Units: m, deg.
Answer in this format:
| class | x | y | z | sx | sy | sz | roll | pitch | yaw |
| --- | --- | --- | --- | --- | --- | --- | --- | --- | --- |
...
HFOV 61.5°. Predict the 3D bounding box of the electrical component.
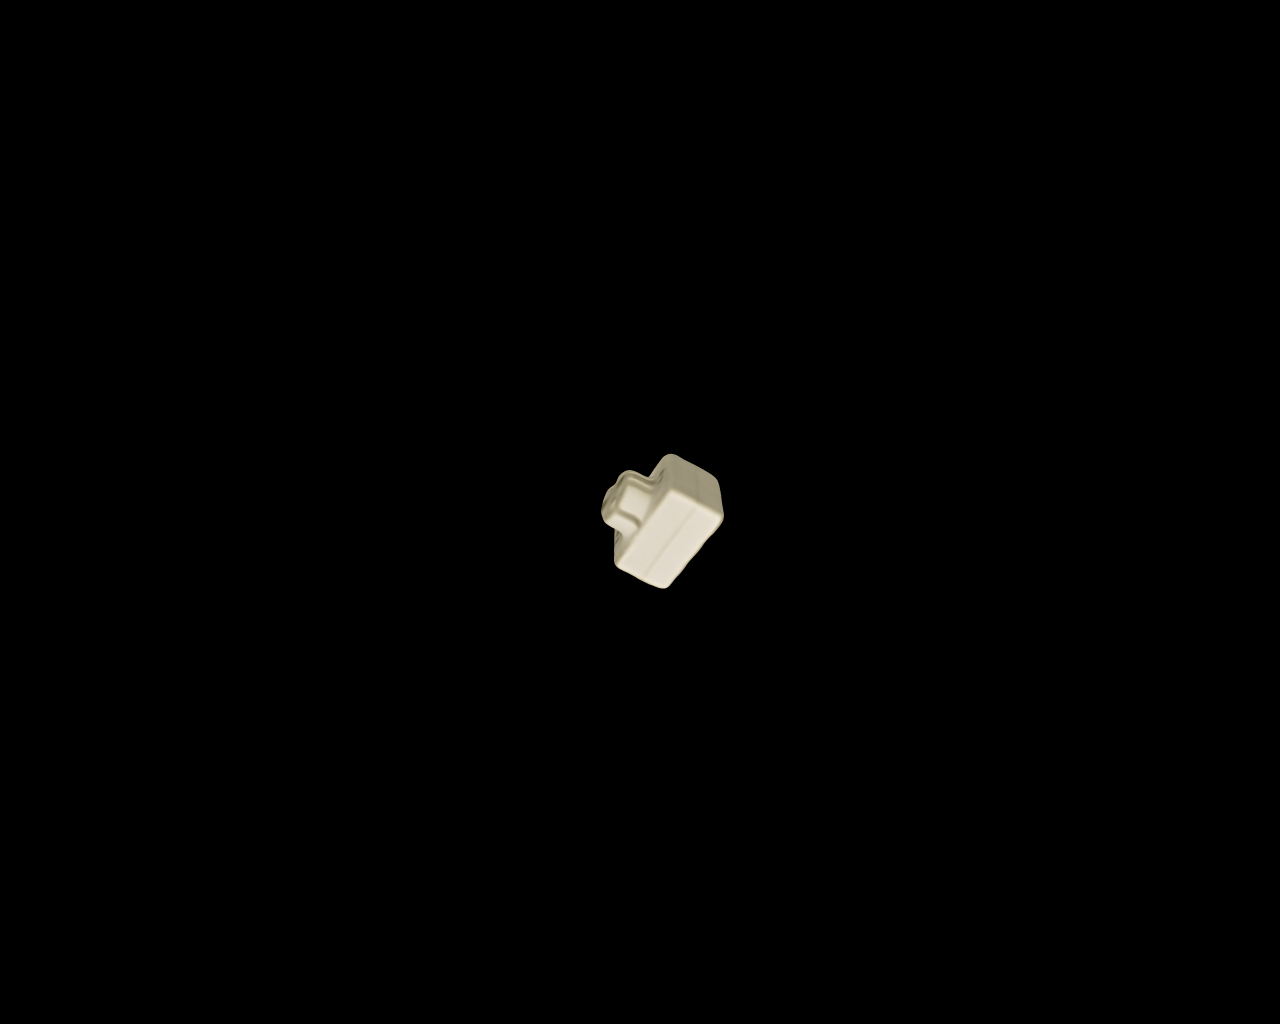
| class | x | y | z | sx | sy | sz | roll | pitch | yaw |
| --- | --- | --- | --- | --- | --- | --- | --- | --- | --- |
| electrical component | 0.001 | -0.003 | 0.650 | 0.077 | 0.065 | 0.047 | 28 | 28 | -16 |
